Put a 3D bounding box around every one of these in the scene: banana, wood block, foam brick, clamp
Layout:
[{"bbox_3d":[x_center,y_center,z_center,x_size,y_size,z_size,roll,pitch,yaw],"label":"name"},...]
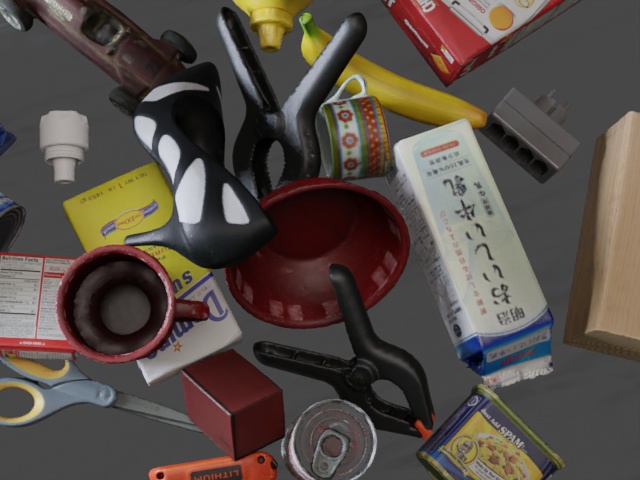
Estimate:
[{"bbox_3d":[0.059,-0.145,0.994,0.197,0.070,0.037,26,84,-10],"label":"banana"},{"bbox_3d":[0.295,0.000,0.980,0.090,0.090,0.206,14,76,-4],"label":"wood block"},{"bbox_3d":[-0.072,0.137,0.892,0.051,0.053,0.078,-23,37,-30],"label":"foam brick"},{"bbox_3d":[-0.043,-0.110,0.957,0.165,0.036,0.210,20,105,37],"label":"clamp"},{"bbox_3d":[0.039,0.102,0.923,0.171,0.120,0.039,33,30,-3],"label":"clamp"}]

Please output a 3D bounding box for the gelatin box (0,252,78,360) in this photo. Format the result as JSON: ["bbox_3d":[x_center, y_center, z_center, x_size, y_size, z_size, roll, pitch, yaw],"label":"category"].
[{"bbox_3d":[-0.241,0.057,0.914,0.073,0.030,0.089,4,62,-10],"label":"gelatin box"}]

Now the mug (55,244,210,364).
[{"bbox_3d":[-0.148,0.056,0.864,0.117,0.081,0.093,0,80,-2],"label":"mug"}]

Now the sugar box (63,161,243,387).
[{"bbox_3d":[-0.146,0.030,0.934,0.093,0.048,0.176,-26,80,-12],"label":"sugar box"}]

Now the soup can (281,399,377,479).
[{"bbox_3d":[0.005,0.171,0.891,0.068,0.102,0.068,2,76,-7],"label":"soup can"}]

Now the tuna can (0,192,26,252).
[{"bbox_3d":[-0.290,-0.002,0.902,0.034,0.086,0.086,35,74,4],"label":"tuna can"}]

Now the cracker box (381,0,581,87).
[{"bbox_3d":[0.164,-0.274,1.039,0.213,0.072,0.164,-34,82,-13],"label":"cracker box"}]

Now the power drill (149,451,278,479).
[{"bbox_3d":[-0.090,0.276,0.878,0.184,0.057,0.187,-8,80,-13],"label":"power drill"}]

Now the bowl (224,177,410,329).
[{"bbox_3d":[-0.006,0.001,0.928,0.162,0.162,0.055,-6,40,-9],"label":"bowl"}]

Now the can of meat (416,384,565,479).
[{"bbox_3d":[0.146,0.192,0.930,0.102,0.057,0.084,45,77,5],"label":"can of meat"}]

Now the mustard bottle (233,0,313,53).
[{"bbox_3d":[-0.044,-0.270,1.014,0.096,0.058,0.191,2,76,-1],"label":"mustard bottle"}]

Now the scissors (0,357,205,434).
[{"bbox_3d":[-0.201,0.146,0.913,0.202,0.016,0.096,33,72,2],"label":"scissors"}]

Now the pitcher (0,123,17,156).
[{"bbox_3d":[-0.383,-0.037,0.886,0.145,0.149,0.242,37,77,-14],"label":"pitcher"}]
